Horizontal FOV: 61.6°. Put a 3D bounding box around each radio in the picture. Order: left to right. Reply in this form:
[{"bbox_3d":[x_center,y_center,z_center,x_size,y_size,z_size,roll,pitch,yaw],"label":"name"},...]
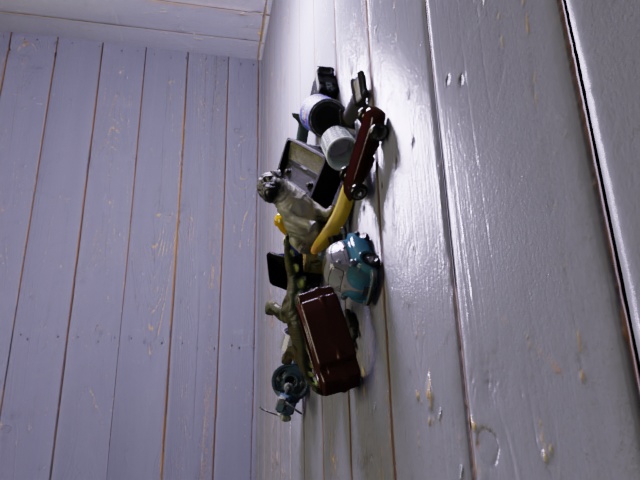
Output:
[{"bbox_3d":[-0.032,-0.178,1.414,0.230,0.073,0.131,39,112,55],"label":"radio"}]

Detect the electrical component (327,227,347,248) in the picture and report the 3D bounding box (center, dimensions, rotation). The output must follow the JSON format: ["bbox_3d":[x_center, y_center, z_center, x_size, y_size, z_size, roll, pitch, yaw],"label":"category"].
[{"bbox_3d":[0.050,0.029,1.209,0.078,0.045,0.102,-27,79,35],"label":"electrical component"}]

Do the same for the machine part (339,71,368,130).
[{"bbox_3d":[0.079,-0.310,1.213,0.138,0.039,0.084,117,145,-58],"label":"machine part"}]

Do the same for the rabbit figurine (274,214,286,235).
[{"bbox_3d":[-0.071,-0.040,1.549,0.162,0.122,0.173,52,-166,6],"label":"rabbit figurine"}]

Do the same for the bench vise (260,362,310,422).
[{"bbox_3d":[-0.102,0.471,1.645,0.240,0.129,0.223,-32,-34,-82],"label":"bench vise"}]

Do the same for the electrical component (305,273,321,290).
[{"bbox_3d":[-0.023,0.106,1.571,0.119,0.048,0.074,-107,22,-56],"label":"electrical component"}]

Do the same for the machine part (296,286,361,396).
[{"bbox_3d":[0.014,0.213,1.128,0.200,0.087,0.201,89,163,-63],"label":"machine part"}]

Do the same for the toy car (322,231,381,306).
[{"bbox_3d":[0.057,0.051,1.081,0.162,0.103,0.109,-104,21,-49],"label":"toy car"}]

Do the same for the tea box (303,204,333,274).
[{"bbox_3d":[-0.003,-0.004,1.439,0.098,0.068,0.169,-94,11,-56],"label":"tea box"}]

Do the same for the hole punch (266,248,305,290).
[{"bbox_3d":[-0.082,0.081,1.552,0.116,0.092,0.142,17,116,41],"label":"hole punch"}]

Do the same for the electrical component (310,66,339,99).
[{"bbox_3d":[0.009,-0.402,1.514,0.134,0.058,0.115,107,164,-50],"label":"electrical component"}]

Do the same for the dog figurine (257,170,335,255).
[{"bbox_3d":[-0.076,-0.065,1.319,0.121,0.191,0.172,-36,-25,-47],"label":"dog figurine"}]

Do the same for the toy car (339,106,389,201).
[{"bbox_3d":[0.090,-0.172,1.089,0.089,0.053,0.202,-118,35,-48],"label":"toy car"}]

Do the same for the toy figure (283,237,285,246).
[{"bbox_3d":[-0.079,-0.043,1.780,0.089,0.082,0.180,-78,0,-79],"label":"toy figure"}]

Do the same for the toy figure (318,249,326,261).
[{"bbox_3d":[0.032,0.028,1.309,0.154,0.058,0.064,152,110,-75],"label":"toy figure"}]

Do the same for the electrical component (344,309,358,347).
[{"bbox_3d":[0.066,0.197,1.192,0.094,0.021,0.063,-107,23,-57],"label":"electrical component"}]

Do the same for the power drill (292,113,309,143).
[{"bbox_3d":[-0.063,-0.294,1.702,0.232,0.086,0.207,-55,-32,-77],"label":"power drill"}]

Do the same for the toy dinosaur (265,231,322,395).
[{"bbox_3d":[-0.052,0.195,1.430,0.199,0.105,0.471,-12,95,56],"label":"toy dinosaur"}]
